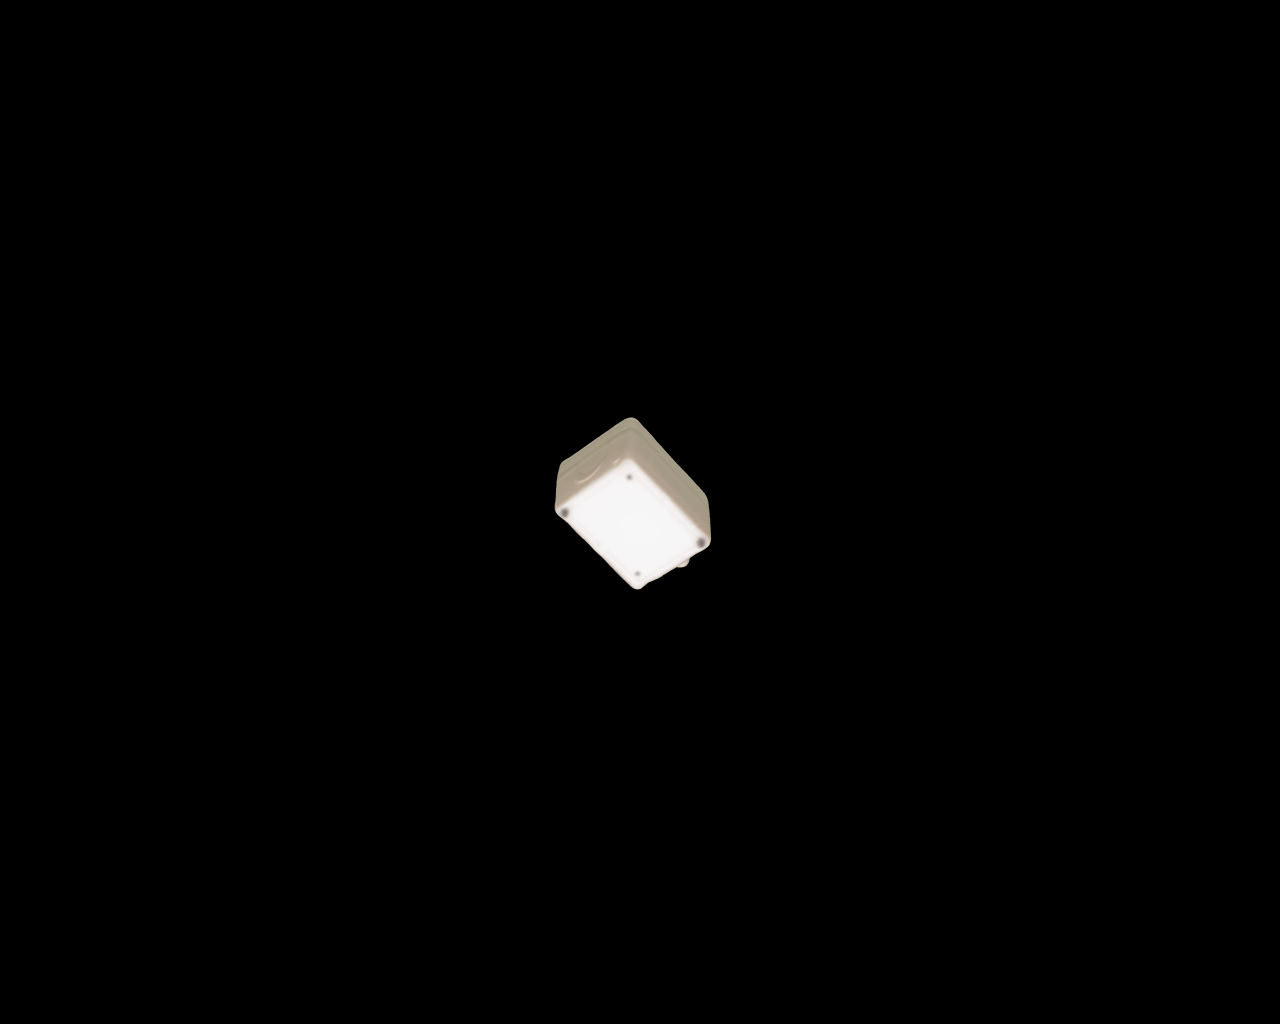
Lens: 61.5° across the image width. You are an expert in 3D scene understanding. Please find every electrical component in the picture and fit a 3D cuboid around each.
[{"bbox_3d":[0.001,-0.003,0.650,0.061,0.096,0.061,-33,28,20],"label":"electrical component"}]
